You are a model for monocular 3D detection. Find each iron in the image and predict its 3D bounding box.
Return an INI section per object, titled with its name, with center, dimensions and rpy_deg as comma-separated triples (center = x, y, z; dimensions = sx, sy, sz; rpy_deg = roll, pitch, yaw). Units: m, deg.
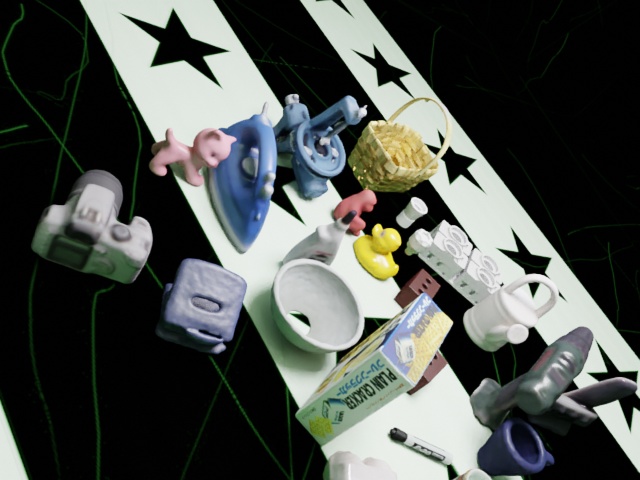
[iron]
center = -0.113, -0.117, 0.997
dimensions = 0.119, 0.141, 0.258
rpy_deg = 14, 47, -31

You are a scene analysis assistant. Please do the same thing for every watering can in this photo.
[watering can]
center = 0.391, 0.144, 1.149
dimensions = 0.101, 0.193, 0.173
rpy_deg = 24, 42, -22

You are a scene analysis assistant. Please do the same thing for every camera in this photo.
[camera]
center = -0.299, -0.032, 0.792
dimensions = 0.143, 0.100, 0.136
rpy_deg = 23, 43, -23

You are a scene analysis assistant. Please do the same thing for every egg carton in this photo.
[egg carton]
center = 0.054, 0.361, 0.760
dimensions = 0.107, 0.069, 0.150
rpy_deg = 22, 43, -24

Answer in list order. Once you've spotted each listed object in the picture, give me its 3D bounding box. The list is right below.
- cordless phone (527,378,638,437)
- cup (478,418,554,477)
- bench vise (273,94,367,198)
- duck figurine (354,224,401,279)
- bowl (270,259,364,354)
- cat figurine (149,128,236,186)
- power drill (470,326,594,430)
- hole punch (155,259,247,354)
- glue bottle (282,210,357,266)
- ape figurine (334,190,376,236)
[cordless phone]
center = 0.498, 0.296, 1.109
dimensions = 0.148, 0.184, 0.094
rpy_deg = 22, 43, -24
[cup]
center = 0.325, 0.365, 0.969
dimensions = 0.118, 0.094, 0.091
rpy_deg = 29, 41, -17
[bench vise]
center = -0.011, -0.218, 1.114
dimensions = 0.207, 0.219, 0.122
rpy_deg = 50, 39, 9
[duck figurine]
center = 0.126, 0.018, 1.123
dimensions = 0.078, 0.086, 0.104
rpy_deg = -17, 67, -48
[bowl]
center = -0.016, 0.117, 0.919
dimensions = 0.168, 0.074, 0.167
rpy_deg = 23, 43, -23
[cat figurine]
center = -0.209, -0.156, 0.969
dimensions = 0.128, 0.117, 0.067
rpy_deg = 13, 47, -32
[power drill]
center = 0.379, 0.251, 1.029
dimensions = 0.075, 0.208, 0.230
rpy_deg = 51, 39, 10
[hole punch]
center = -0.163, 0.094, 0.802
dimensions = 0.109, 0.091, 0.101
rpy_deg = 22, 43, -24
[glue bottle]
center = 0.009, 0.003, 0.966
dimensions = 0.078, 0.173, 0.037
rpy_deg = 9, 49, -35
[ape figurine]
center = 0.078, -0.064, 1.152
dimensions = 0.076, 0.092, 0.078
rpy_deg = 38, 39, -7
